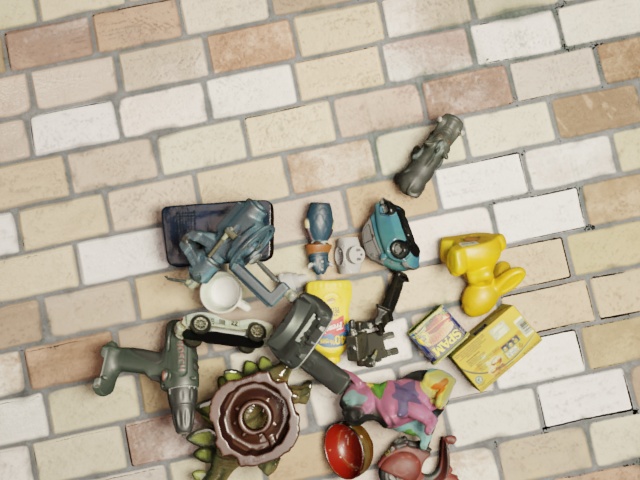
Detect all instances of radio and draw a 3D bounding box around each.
[{"bbox_3d":[-0.211,-0.013,1.139,0.230,0.073,0.131,-4,88,2],"label":"radio"}]

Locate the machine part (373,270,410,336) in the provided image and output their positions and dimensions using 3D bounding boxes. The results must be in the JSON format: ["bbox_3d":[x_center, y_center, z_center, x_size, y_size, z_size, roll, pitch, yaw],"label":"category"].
[{"bbox_3d":[0.147,0.126,1.124,0.039,0.084,0.139,14,64,27],"label":"machine part"}]

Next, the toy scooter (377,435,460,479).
[{"bbox_3d":[0.215,0.454,1.106,0.184,0.075,0.135,19,87,-2],"label":"toy scooter"}]

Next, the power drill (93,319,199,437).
[{"bbox_3d":[-0.346,0.277,1.089,0.207,0.085,0.232,-5,63,11],"label":"power drill"}]

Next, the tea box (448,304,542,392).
[{"bbox_3d":[0.361,0.222,1.122,0.169,0.068,0.098,-38,87,-1],"label":"tea box"}]

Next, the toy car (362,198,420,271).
[{"bbox_3d":[0.139,-0.001,1.123,0.103,0.109,0.161,-25,78,22],"label":"toy car"}]

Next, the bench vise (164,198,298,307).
[{"bbox_3d":[-0.151,0.048,1.038,0.241,0.129,0.223,43,85,9],"label":"bench vise"}]

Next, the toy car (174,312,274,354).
[{"bbox_3d":[-0.194,0.187,1.096,0.202,0.073,0.056,12,49,-21],"label":"toy car"}]

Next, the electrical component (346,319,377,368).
[{"bbox_3d":[0.088,0.212,1.104,0.045,0.078,0.102,-4,85,23],"label":"electrical component"}]

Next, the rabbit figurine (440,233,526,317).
[{"bbox_3d":[0.334,0.074,1.125,0.162,0.122,0.173,-9,100,-9],"label":"rabbit figurine"}]

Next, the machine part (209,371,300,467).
[{"bbox_3d":[-0.123,0.339,1.030,0.179,0.056,0.179,0,78,0],"label":"machine part"}]

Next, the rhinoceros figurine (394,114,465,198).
[{"bbox_3d":[0.228,-0.177,1.127,0.073,0.112,0.190,35,95,4],"label":"rhinoceros figurine"}]

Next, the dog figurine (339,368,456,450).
[{"bbox_3d":[0.146,0.312,1.098,0.219,0.108,0.191,24,56,17],"label":"dog figurine"}]

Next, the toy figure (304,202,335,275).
[{"bbox_3d":[-0.001,-0.003,1.144,0.064,0.058,0.154,2,91,7],"label":"toy figure"}]

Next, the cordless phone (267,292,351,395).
[{"bbox_3d":[0.000,0.207,1.063,0.184,0.088,0.146,36,90,6],"label":"cordless phone"}]

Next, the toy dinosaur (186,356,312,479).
[{"bbox_3d":[-0.159,0.386,1.102,0.199,0.105,0.471,27,79,7],"label":"toy dinosaur"}]

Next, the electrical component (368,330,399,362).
[{"bbox_3d":[0.117,0.228,1.146,0.094,0.021,0.063,-14,87,-1],"label":"electrical component"}]
